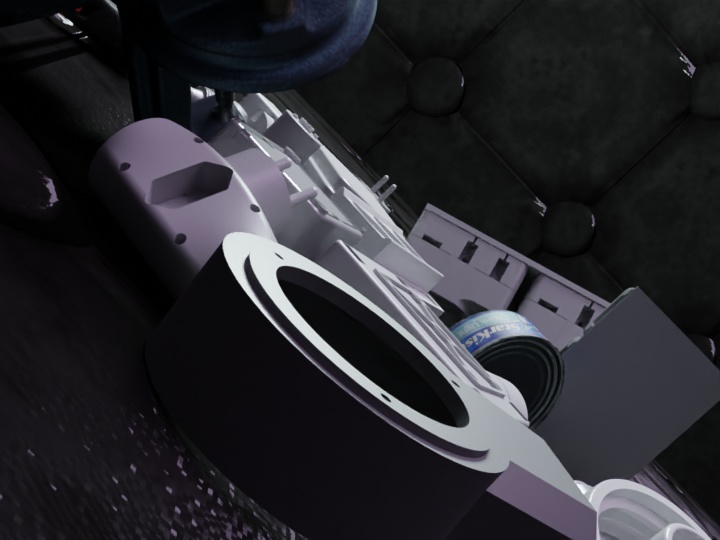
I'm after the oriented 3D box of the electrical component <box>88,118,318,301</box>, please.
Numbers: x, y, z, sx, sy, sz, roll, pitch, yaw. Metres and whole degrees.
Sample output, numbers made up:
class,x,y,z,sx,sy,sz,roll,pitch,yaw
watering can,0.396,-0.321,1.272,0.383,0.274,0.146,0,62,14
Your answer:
class,x,y,z,sx,sy,sz,roll,pitch,yaw
electrical component,-0.054,-0.025,0.429,0.077,0.079,0.043,49,-34,24

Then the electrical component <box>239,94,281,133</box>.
class,x,y,z,sx,sy,sz,roll,pitch,yaw
electrical component,-0.082,-0.107,0.852,0.065,0.047,0.077,49,7,22

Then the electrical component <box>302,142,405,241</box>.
class,x,y,z,sx,sy,sz,roll,pitch,yaw
electrical component,-0.021,-0.043,0.810,0.078,0.057,0.113,43,7,-27

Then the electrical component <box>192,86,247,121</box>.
class,x,y,z,sx,sy,sz,roll,pitch,yaw
electrical component,-0.112,-0.118,0.787,0.061,0.035,0.035,35,12,-45

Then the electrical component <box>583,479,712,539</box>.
class,x,y,z,sx,sy,sz,roll,pitch,yaw
electrical component,0.116,0.135,0.431,0.108,0.060,0.108,31,30,-20

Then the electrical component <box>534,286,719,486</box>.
class,x,y,z,sx,sy,sz,roll,pitch,yaw
electrical component,0.161,0.093,0.727,0.089,0.150,0.062,47,8,8

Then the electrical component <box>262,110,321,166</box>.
class,x,y,z,sx,sy,sz,roll,pitch,yaw
electrical component,-0.059,-0.079,0.746,0.044,0.065,0.044,46,6,-7

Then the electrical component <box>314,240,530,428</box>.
class,x,y,z,sx,sy,sz,roll,pitch,yaw
electrical component,0.019,0.049,0.511,0.108,0.056,0.109,48,6,20

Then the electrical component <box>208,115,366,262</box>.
class,x,y,z,sx,sy,sz,roll,pitch,yaw
electrical component,-0.045,-0.022,0.507,0.061,0.061,0.096,48,7,13

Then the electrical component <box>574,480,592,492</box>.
class,x,y,z,sx,sy,sz,roll,pitch,yaw
electrical component,0.131,0.156,0.625,0.045,0.045,0.055,42,8,-36

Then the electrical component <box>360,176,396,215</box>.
class,x,y,z,sx,sy,sz,roll,pitch,yaw
electrical component,0.001,-0.051,0.925,0.052,0.074,0.138,42,8,-35

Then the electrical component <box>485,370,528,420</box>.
class,x,y,z,sx,sy,sz,roll,pitch,yaw
electrical component,0.056,0.078,0.585,0.047,0.055,0.055,33,14,-49

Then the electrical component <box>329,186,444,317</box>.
class,x,y,z,sx,sy,sz,roll,pitch,yaw
electrical component,0.000,0.000,0.654,0.078,0.063,0.121,49,7,19

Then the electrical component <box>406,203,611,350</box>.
class,x,y,z,sx,sy,sz,roll,pitch,yaw
electrical component,0.112,0.038,0.829,0.186,0.060,0.105,29,-21,7
